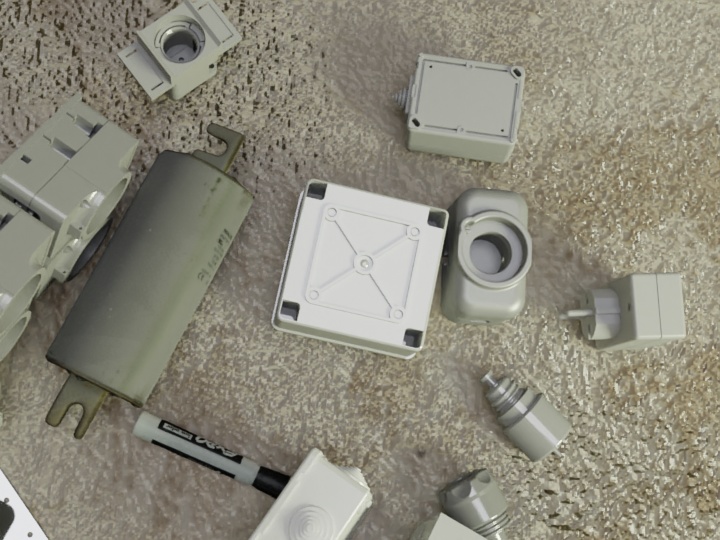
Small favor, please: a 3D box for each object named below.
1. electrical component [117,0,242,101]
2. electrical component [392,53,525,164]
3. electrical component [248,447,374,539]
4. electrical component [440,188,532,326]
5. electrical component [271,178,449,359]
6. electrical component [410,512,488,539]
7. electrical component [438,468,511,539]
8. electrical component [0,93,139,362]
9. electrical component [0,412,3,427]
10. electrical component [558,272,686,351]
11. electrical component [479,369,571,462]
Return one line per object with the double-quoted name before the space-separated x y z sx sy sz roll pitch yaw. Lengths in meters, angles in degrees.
"electrical component" -0.132 -0.159 0.790 0.081 0.064 0.042 -36 87 -12
"electrical component" 0.072 -0.121 0.815 0.096 0.061 0.061 8 79 2
"electrical component" -0.033 0.175 0.728 0.048 0.099 0.099 33 77 12
"electrical component" 0.093 -0.010 0.795 0.054 0.059 0.095 5 80 -7
"electrical component" 0.000 0.000 0.783 0.109 0.056 0.108 13 79 -5
"electrical component" 0.049 0.271 0.706 0.105 0.060 0.186 31 68 -3
"electrical component" 0.087 0.177 0.770 0.043 0.043 0.062 -28 86 -11
"electrical component" -0.221 -0.014 0.695 0.060 0.105 0.186 34 50 -3
"electrical component" -0.282 0.085 0.721 0.080 0.080 0.051 -3 75 -8
"electrical component" 0.185 0.032 0.788 0.076 0.083 0.047 -1 80 -8
"electrical component" 0.119 0.105 0.788 0.078 0.040 0.040 45 78 2
